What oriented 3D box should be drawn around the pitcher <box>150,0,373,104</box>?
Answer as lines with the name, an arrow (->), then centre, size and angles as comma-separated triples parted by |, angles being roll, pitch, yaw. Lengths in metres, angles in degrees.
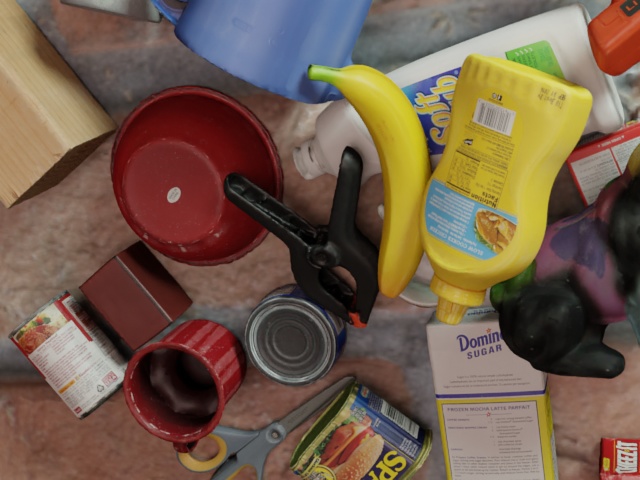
pitcher -> -0.013, -0.235, 0.782 | 0.145, 0.149, 0.243 | 42, 114, 42

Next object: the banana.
banana -> 0.051, -0.052, 0.800 | 0.069, 0.037, 0.198 | -19, 112, 2

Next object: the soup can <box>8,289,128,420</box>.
soup can -> -0.226, 0.105, 0.978 | 0.069, 0.068, 0.102 | -38, 94, 22

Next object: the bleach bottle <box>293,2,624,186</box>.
bleach bottle -> 0.097, -0.093, 0.829 | 0.251, 0.068, 0.102 | -19, 99, 23

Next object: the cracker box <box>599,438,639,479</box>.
cracker box -> 0.335, 0.250, 0.856 | 0.214, 0.072, 0.164 | -1, 105, 17

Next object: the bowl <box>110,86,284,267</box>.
bowl -> -0.115, -0.047, 0.907 | 0.162, 0.055, 0.162 | 5, 108, 15

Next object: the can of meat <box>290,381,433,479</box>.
can of meat -> 0.034, 0.183, 0.926 | 0.084, 0.057, 0.102 | 37, 112, -4

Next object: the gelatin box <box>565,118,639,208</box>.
gelatin box -> 0.238, -0.043, 0.819 | 0.073, 0.030, 0.089 | -22, 102, 20

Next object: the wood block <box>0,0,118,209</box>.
wood block -> -0.283, -0.141, 0.909 | 0.091, 0.090, 0.206 | -37, 93, 23

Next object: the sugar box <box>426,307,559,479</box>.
sugar box -> 0.147, 0.145, 0.894 | 0.093, 0.048, 0.176 | -4, 101, 17

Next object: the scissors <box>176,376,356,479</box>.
scissors -> -0.059, 0.170, 0.976 | 0.096, 0.016, 0.202 | 36, 112, 2

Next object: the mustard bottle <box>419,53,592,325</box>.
mustard bottle -> 0.119, -0.029, 0.759 | 0.096, 0.058, 0.192 | 29, 110, 38

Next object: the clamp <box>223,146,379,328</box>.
clamp -> -0.006, 0.001, 0.874 | 0.120, 0.039, 0.171 | 1, 126, 26

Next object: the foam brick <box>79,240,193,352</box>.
foam brick -> -0.163, 0.050, 0.951 | 0.051, 0.053, 0.078 | -40, 91, 22

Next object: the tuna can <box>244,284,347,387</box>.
tuna can -> -0.022, 0.084, 0.930 | 0.086, 0.033, 0.086 | 5, 107, 15

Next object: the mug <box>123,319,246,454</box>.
mug -> -0.114, 0.131, 0.945 | 0.093, 0.081, 0.117 | 4, 107, 15

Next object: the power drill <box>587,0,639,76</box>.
power drill -> 0.173, -0.206, 0.734 | 0.185, 0.057, 0.188 | -37, 67, 16
